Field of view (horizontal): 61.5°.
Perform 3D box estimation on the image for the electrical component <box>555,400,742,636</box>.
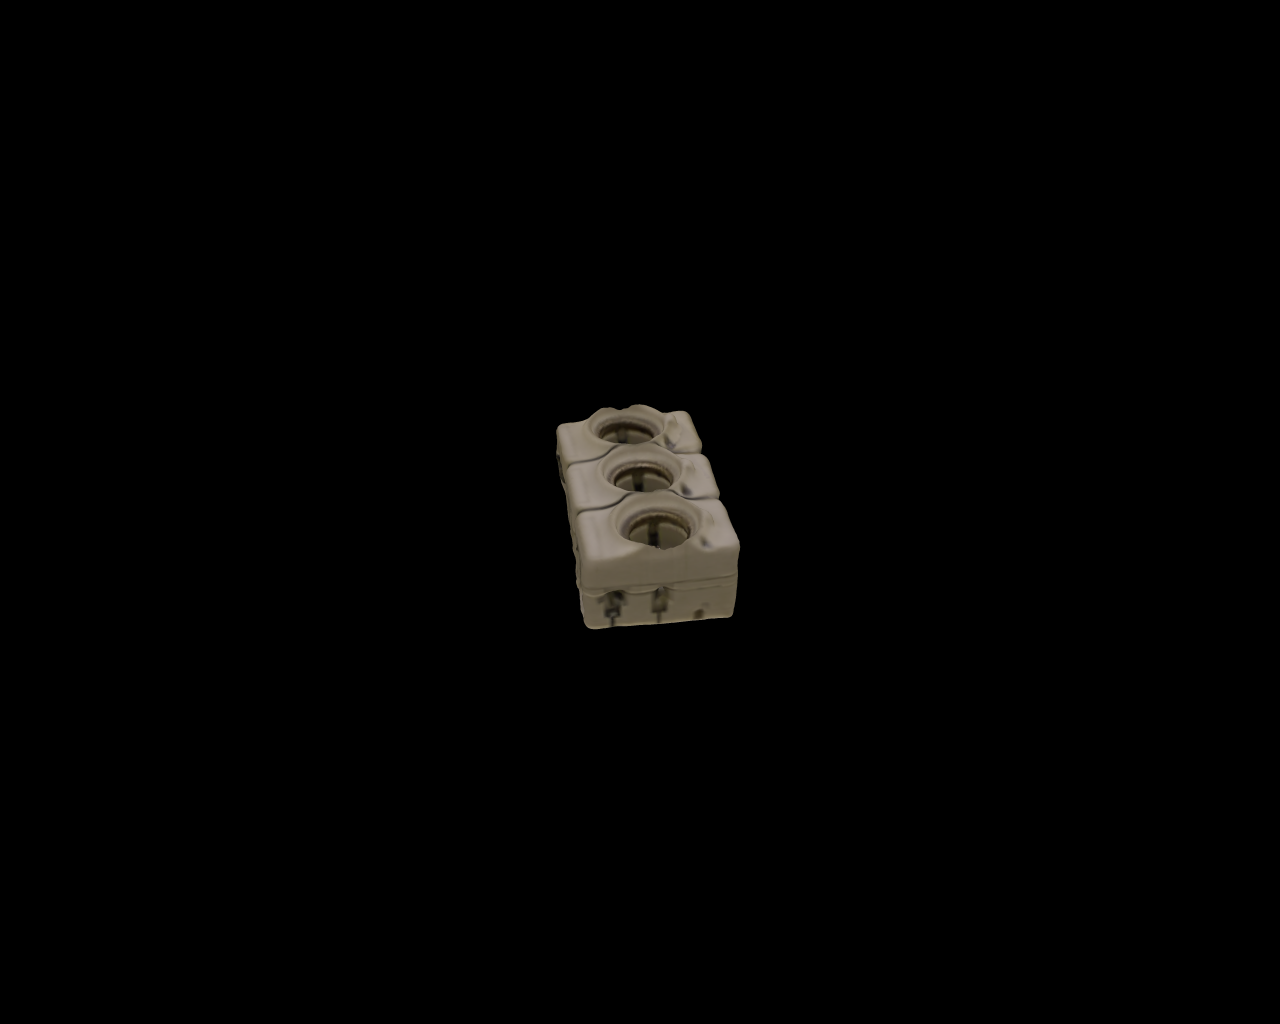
[{"bbox_3d":[0.001,-0.003,0.650,0.089,0.061,0.150,-6,37,-7],"label":"electrical component"}]
